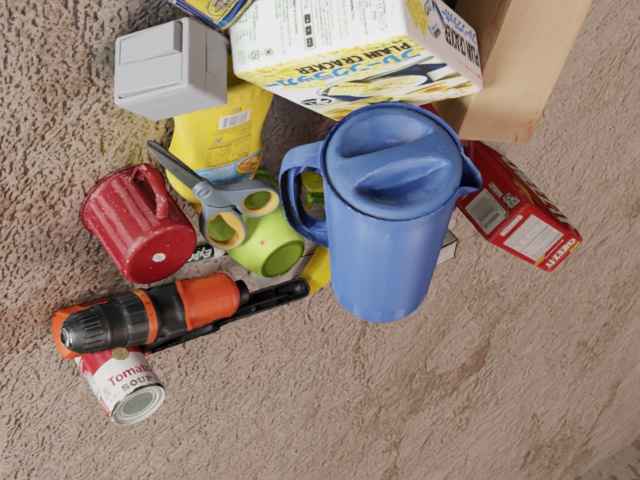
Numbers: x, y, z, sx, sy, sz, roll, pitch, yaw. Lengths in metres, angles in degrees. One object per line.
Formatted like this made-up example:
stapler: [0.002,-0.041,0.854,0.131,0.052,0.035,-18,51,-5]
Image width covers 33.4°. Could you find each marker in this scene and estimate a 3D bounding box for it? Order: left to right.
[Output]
marker: [-0.136,0.016,1.171,0.120,0.020,0.020,-13,142,-38]

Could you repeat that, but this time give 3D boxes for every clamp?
clamp: [-0.128,0.084,1.177,0.210,0.036,0.164,-22,169,15]

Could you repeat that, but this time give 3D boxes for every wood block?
wood block: [0.189,-0.207,1.050,0.090,0.090,0.206,1,129,-23]

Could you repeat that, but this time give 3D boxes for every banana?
banana: [0.010,-0.005,1.196,0.069,0.037,0.198,-13,146,-13]

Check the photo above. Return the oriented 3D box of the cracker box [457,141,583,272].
cracker box: [0.224,-0.056,1.329,0.072,0.164,0.213,-45,150,15]

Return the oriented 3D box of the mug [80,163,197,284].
mug: [-0.168,-0.020,1.021,0.093,0.081,0.117,-14,142,-37]

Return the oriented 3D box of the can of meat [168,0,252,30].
can of meat: [-0.085,-0.227,0.855,0.102,0.057,0.083,-47,151,13]

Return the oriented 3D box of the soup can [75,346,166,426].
soup can: [-0.221,0.144,1.168,0.068,0.102,0.068,-28,149,-19]

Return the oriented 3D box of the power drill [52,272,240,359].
power drill: [-0.196,0.081,1.057,0.184,0.057,0.188,-12,179,-36]

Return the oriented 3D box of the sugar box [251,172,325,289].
sugar box: [-0.013,-0.016,1.240,0.093,0.048,0.176,-16,146,-39]

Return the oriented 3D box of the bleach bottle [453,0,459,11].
bleach bottle: [0.192,-0.268,1.106,0.102,0.068,0.251,-16,141,-32]

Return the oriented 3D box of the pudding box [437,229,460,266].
pudding box: [0.105,0.002,1.351,0.113,0.090,0.039,-25,147,-25]

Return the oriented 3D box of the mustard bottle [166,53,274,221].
mustard bottle: [-0.100,-0.088,1.027,0.096,0.058,0.192,-21,146,-27]

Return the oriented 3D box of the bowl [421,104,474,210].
bowl: [0.101,-0.097,1.200,0.161,0.055,0.162,-6,99,-41]

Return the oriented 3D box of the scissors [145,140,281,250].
scissors: [-0.093,-0.055,1.005,0.096,0.016,0.201,-30,148,-8]

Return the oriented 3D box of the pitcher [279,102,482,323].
pitcher: [0.055,-0.017,1.068,0.144,0.149,0.243,-34,155,-19]
